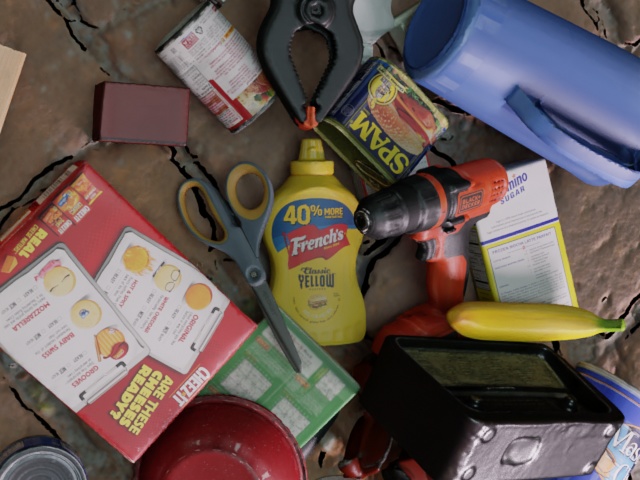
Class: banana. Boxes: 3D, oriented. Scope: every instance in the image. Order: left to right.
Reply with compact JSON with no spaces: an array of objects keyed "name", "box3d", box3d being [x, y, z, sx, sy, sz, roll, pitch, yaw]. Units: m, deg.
[{"name":"banana","box3d":[0.192,0.075,1.017,0.197,0.070,0.037,2,72,-25]}]

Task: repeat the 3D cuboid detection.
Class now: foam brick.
[{"name":"foam brick","box3d":[-0.159,-0.110,0.939,0.078,0.053,0.051,2,94,-21]}]

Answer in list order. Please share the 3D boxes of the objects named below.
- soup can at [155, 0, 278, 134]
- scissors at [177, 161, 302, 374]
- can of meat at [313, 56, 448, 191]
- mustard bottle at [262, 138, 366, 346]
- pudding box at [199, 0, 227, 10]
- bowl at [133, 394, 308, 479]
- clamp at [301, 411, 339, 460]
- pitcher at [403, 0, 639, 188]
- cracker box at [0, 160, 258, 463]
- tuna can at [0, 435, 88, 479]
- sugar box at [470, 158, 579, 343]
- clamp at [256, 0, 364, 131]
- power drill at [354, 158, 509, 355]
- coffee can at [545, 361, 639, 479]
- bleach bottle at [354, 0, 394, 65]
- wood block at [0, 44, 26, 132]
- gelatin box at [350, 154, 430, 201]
[{"name":"soup can","box3d":[-0.089,-0.154,0.952,0.068,0.069,0.102,-47,107,-10]},{"name":"scissors","box3d":[-0.048,0.013,0.959,0.096,0.016,0.202,-41,80,1]},{"name":"can of meat","box3d":[0.056,-0.105,0.979,0.102,0.058,0.084,44,78,-21]},{"name":"mustard bottle","box3d":[-0.006,0.001,0.998,0.096,0.058,0.191,-1,94,-6]},{"name":"pudding box","box3d":[-0.097,-0.277,0.955,0.090,0.039,0.113,33,81,-17]},{"name":"bowl","box3d":[-0.092,0.222,0.950,0.162,0.055,0.162,0,96,3]},{"name":"clamp","box3d":[-0.060,0.217,1.009,0.120,0.039,0.171,16,90,-3]},{"name":"pitcher","box3d":[0.203,-0.146,0.997,0.242,0.149,0.145,22,84,-26]},{"name":"cracker box","box3d":[-0.189,0.061,0.933,0.164,0.072,0.213,-47,108,-9]},{"name":"tuna can","box3d":[-0.249,0.219,0.944,0.086,0.034,0.086,-2,95,-20]},{"name":"sugar box","box3d":[0.198,0.013,1.079,0.093,0.048,0.176,-17,97,-17]},{"name":"clamp","box3d":[0.003,-0.203,0.933,0.164,0.036,0.210,-4,89,-12]},{"name":"power drill","box3d":[0.096,0.024,0.985,0.184,0.057,0.188,-17,125,-38]},{"name":"coffee can","box3d":[0.272,0.210,1.090,0.102,0.103,0.140,37,83,-18]},{"name":"bleach bottle","box3d":[0.049,-0.289,0.993,0.102,0.068,0.251,1,97,-20]},{"name":"wood block","box3d":[-0.318,-0.066,0.867,0.090,0.090,0.206,18,88,-20]},{"name":"gelatin box","box3d":[0.066,-0.078,1.033,0.073,0.030,0.089,-19,99,-16]}]
